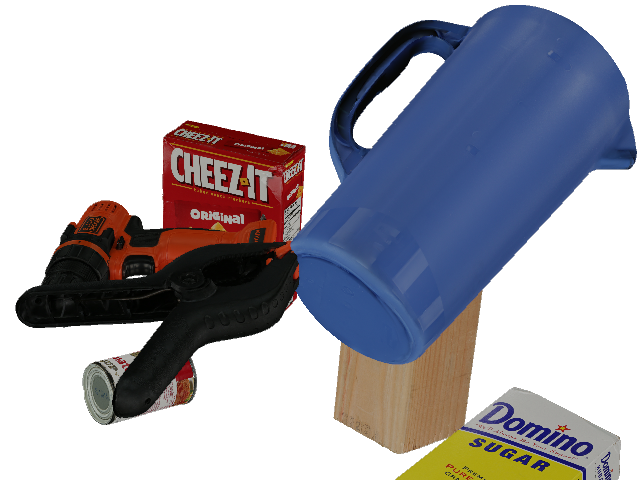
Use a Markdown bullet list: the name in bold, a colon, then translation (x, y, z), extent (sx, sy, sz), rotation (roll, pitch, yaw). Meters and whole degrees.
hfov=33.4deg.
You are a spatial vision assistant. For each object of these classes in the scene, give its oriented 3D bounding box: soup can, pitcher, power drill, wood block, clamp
- **soup can**: translation (-0.192, 0.152, 1.133), extent (0.102, 0.068, 0.069), rotation (-10, 6, -41)
- **pitcher**: translation (0.081, -0.043, 0.713), extent (0.242, 0.145, 0.149), rotation (-46, 29, -25)
- **power drill**: translation (-0.134, 0.022, 0.909), extent (0.187, 0.057, 0.184), rotation (5, 28, 1)
- **wood block**: translation (0.081, 0.072, 0.957), extent (0.090, 0.206, 0.090), rotation (-9, 21, -41)
- **clamp**: translation (-0.075, 0.044, 0.614), extent (0.171, 0.039, 0.120), rotation (-18, 42, -26)

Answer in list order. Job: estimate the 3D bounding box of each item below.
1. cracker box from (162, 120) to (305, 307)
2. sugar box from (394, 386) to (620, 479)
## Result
- **cracker box**: translation (-0.110, -0.024, 1.315), extent (0.164, 0.214, 0.072), rotation (14, 29, 18)
- **sugar box**: translation (0.111, 0.171, 0.712), extent (0.176, 0.048, 0.093), rotation (-33, 39, -31)
